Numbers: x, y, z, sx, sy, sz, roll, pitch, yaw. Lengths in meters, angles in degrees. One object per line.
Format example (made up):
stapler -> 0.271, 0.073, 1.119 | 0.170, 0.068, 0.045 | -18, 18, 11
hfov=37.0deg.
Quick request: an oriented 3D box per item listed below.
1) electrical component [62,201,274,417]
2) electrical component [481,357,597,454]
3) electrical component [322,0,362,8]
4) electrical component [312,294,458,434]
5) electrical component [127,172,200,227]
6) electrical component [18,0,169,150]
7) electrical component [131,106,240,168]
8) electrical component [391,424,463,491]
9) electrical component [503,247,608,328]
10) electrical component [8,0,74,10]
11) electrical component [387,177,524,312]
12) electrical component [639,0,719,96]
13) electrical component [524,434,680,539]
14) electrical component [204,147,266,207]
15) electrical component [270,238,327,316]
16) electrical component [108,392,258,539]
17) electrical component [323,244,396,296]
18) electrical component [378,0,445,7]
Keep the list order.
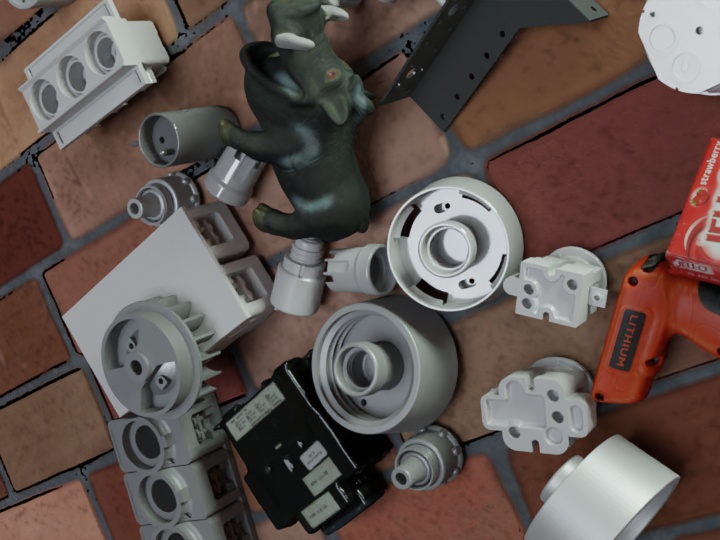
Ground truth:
electrical component -> -0.162, 0.034, 0.932 | 0.186, 0.060, 0.105 | -37, 81, 34
electrical component -> 0.133, 0.094, 0.758 | 0.078, 0.057, 0.058 | 0, 101, 33
electrical component -> -0.034, -0.241, 0.787 | 0.059, 0.054, 0.095 | 10, 107, 31
electrical component -> 0.013, 0.073, 0.817 | 0.108, 0.060, 0.108 | 1, 91, 34
electrical component -> -0.170, -0.057, 0.914 | 0.048, 0.062, 0.048 | 8, 106, 31
electrical component -> -0.227, -0.167, 0.923 | 0.121, 0.063, 0.078 | -27, 86, 34
electrical component -> -0.152, -0.108, 0.881 | 0.079, 0.077, 0.043 | -2, 100, 34
electrical component -> 0.047, 0.149, 0.824 | 0.048, 0.062, 0.048 | 8, 106, 31
electrical component -> 0.140, 0.011, 0.734 | 0.066, 0.055, 0.048 | 13, 108, 30
electrical component -> -0.280, -0.257, 0.945 | 0.055, 0.047, 0.055 | 8, 106, 31
electrical component -> 0.069, -0.018, 0.783 | 0.099, 0.064, 0.099 | 3, 99, 19
electrical component -> 0.213, -0.145, 0.652 | 0.080, 0.051, 0.080 | 8, 106, 31
electrical component -> 0.158, 0.161, 0.731 | 0.060, 0.108, 0.108 | 41, 120, 25
electrical component -> -0.100, -0.081, 0.877 | 0.040, 0.040, 0.046 | 42, 115, 18
electrical component -> -0.046, 0.001, 0.861 | 0.040, 0.040, 0.078 | 26, 114, 25
electrical component -> -0.162, 0.195, 0.970 | 0.089, 0.062, 0.150 | -14, 94, 34
electrical component -> 0.000, 0.000, 0.833 | 0.046, 0.040, 0.040 | 0, 101, 38
electrical component -> 0.042, -0.217, 0.750 | 0.079, 0.043, 0.077 | 50, 122, 13
